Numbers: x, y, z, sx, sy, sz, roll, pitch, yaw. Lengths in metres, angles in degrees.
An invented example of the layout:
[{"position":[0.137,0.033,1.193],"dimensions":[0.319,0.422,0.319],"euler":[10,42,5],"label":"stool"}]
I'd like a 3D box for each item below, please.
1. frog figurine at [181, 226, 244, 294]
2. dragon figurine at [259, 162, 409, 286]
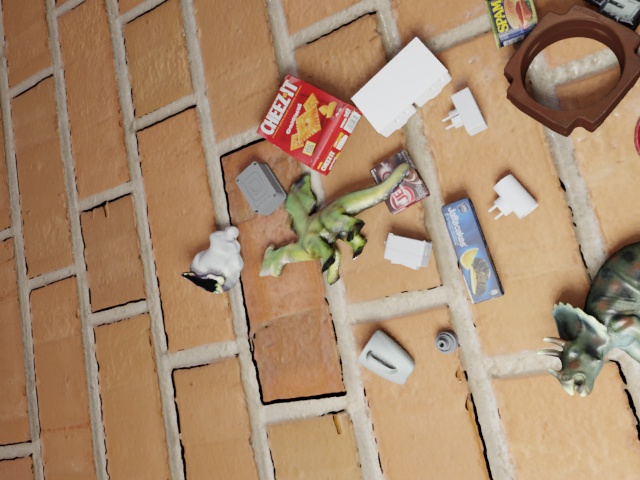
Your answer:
[{"position":[-0.249,0.046,1.279],"dimensions":[0.137,0.120,0.163],"euler":[-8,46,34],"label":"frog figurine"},{"position":[0.004,-0.058,1.153],"dimensions":[0.246,0.121,0.407],"euler":[44,104,31],"label":"dragon figurine"}]
